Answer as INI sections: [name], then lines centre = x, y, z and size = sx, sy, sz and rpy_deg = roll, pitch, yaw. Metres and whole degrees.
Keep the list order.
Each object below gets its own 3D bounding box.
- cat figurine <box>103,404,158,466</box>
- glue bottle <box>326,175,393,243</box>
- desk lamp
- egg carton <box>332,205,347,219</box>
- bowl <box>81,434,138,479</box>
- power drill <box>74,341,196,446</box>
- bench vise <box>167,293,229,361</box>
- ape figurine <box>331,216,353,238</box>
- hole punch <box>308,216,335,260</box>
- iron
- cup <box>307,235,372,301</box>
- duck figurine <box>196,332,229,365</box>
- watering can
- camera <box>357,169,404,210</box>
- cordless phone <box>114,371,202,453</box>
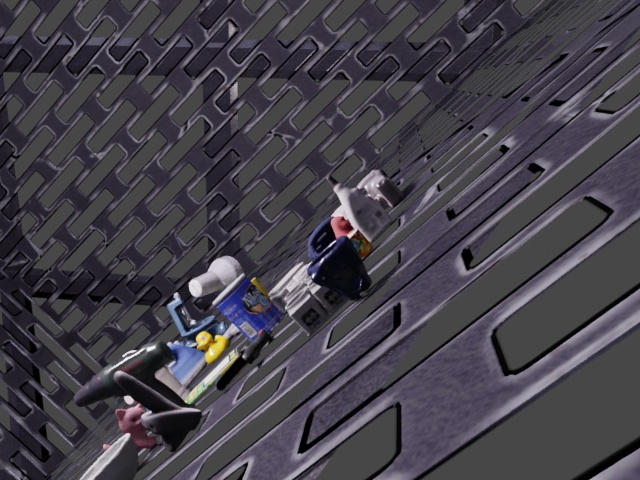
[cat figurine]
centre = -0.428, 0.437, 1.293
size = 0.128, 0.118, 0.067
rpy_deg = -48, 7, -34
[glue bottle]
centre = 0.077, -0.077, 1.251
size = 0.078, 0.173, 0.037
rpy_deg = -45, 6, -13
[desk lamp]
centre = -0.297, 0.174, 1.796
size = 0.117, 0.213, 0.203
rpy_deg = -39, 7, 35
[egg carton]
centre = 0.079, -0.065, 1.658
size = 0.107, 0.069, 0.150
rpy_deg = -39, 7, 35
[bowl]
centre = -0.427, 0.483, 1.166
size = 0.167, 0.075, 0.167
rpy_deg = -43, 6, 6
[power drill]
centre = -0.390, 0.343, 1.256
size = 0.229, 0.208, 0.075
rpy_deg = -44, 6, 0
[bench vise]
centre = -0.425, 0.289, 1.818
size = 0.208, 0.220, 0.121
rpy_deg = -45, 6, -15
[ape figurine]
centre = 0.063, -0.018, 1.321
size = 0.076, 0.092, 0.078
rpy_deg = -41, 7, 20
[hole punch]
centre = 0.014, 0.005, 1.495
size = 0.109, 0.091, 0.101
rpy_deg = -46, 7, -24
[iron]
centre = -0.432, 0.371, 1.669
size = 0.118, 0.141, 0.259
rpy_deg = -40, 7, 32
[cup]
centre = 0.036, 0.060, 0.944
size = 0.091, 0.095, 0.118
rpy_deg = -40, 7, 34
[duck figurine]
centre = -0.319, 0.302, 1.668
size = 0.077, 0.086, 0.105
rpy_deg = -41, 7, 24
[watering can]
centre = -0.435, 0.366, 1.466
size = 0.101, 0.194, 0.173
rpy_deg = -44, 6, -3
[camera]
centre = 0.131, -0.108, 1.461
size = 0.137, 0.101, 0.143
rpy_deg = -43, 6, 8
[cordless phone]
centre = -0.330, 0.319, 1.131
size = 0.094, 0.185, 0.147
rpy_deg = -47, 7, -28
